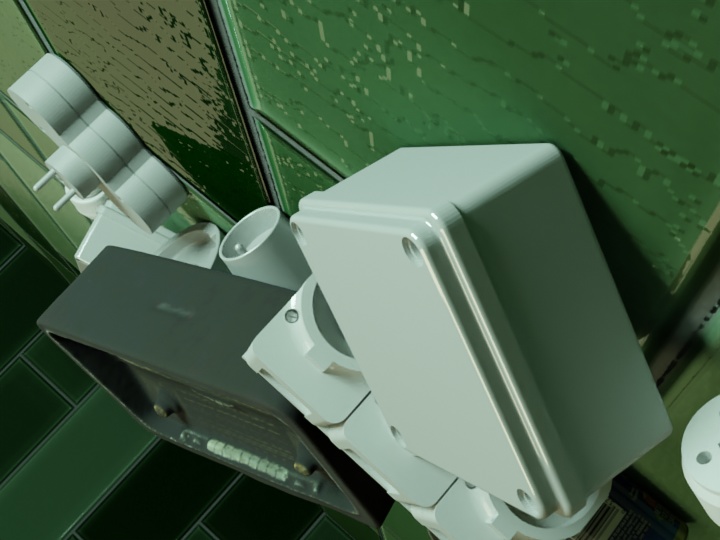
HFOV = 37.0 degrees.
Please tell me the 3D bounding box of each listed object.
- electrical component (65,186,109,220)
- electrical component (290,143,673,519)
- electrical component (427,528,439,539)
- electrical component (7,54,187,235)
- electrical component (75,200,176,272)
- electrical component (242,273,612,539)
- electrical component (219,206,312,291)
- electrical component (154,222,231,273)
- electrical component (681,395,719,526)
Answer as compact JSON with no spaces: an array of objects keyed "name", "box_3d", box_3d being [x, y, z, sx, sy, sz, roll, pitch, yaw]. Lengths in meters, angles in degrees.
[{"name":"electrical component","box_3d":[-0.232,-0.075,0.920,0.043,0.043,0.062,36,164,26]},{"name":"electrical component","box_3d":[0.037,0.016,0.369,0.109,0.056,0.108,12,130,65]},{"name":"electrical component","box_3d":[0.102,0.182,0.726,0.099,0.064,0.099,40,166,12]},{"name":"electrical component","box_3d":[-0.192,-0.074,0.746,0.138,0.073,0.052,48,165,-22]},{"name":"electrical component","box_3d":[-0.178,-0.003,0.907,0.109,0.056,0.109,27,168,-7]},{"name":"electrical component","box_3d":[0.035,0.053,0.466,0.150,0.089,0.061,43,166,0]},{"name":"electrical component","box_3d":[-0.051,0.001,0.644,0.077,0.043,0.079,50,164,-29]},{"name":"electrical component","box_3d":[-0.122,0.025,0.793,0.060,0.108,0.108,44,168,-30]},{"name":"electrical component","box_3d":[0.132,0.069,0.341,0.045,0.045,0.055,23,156,54]}]
